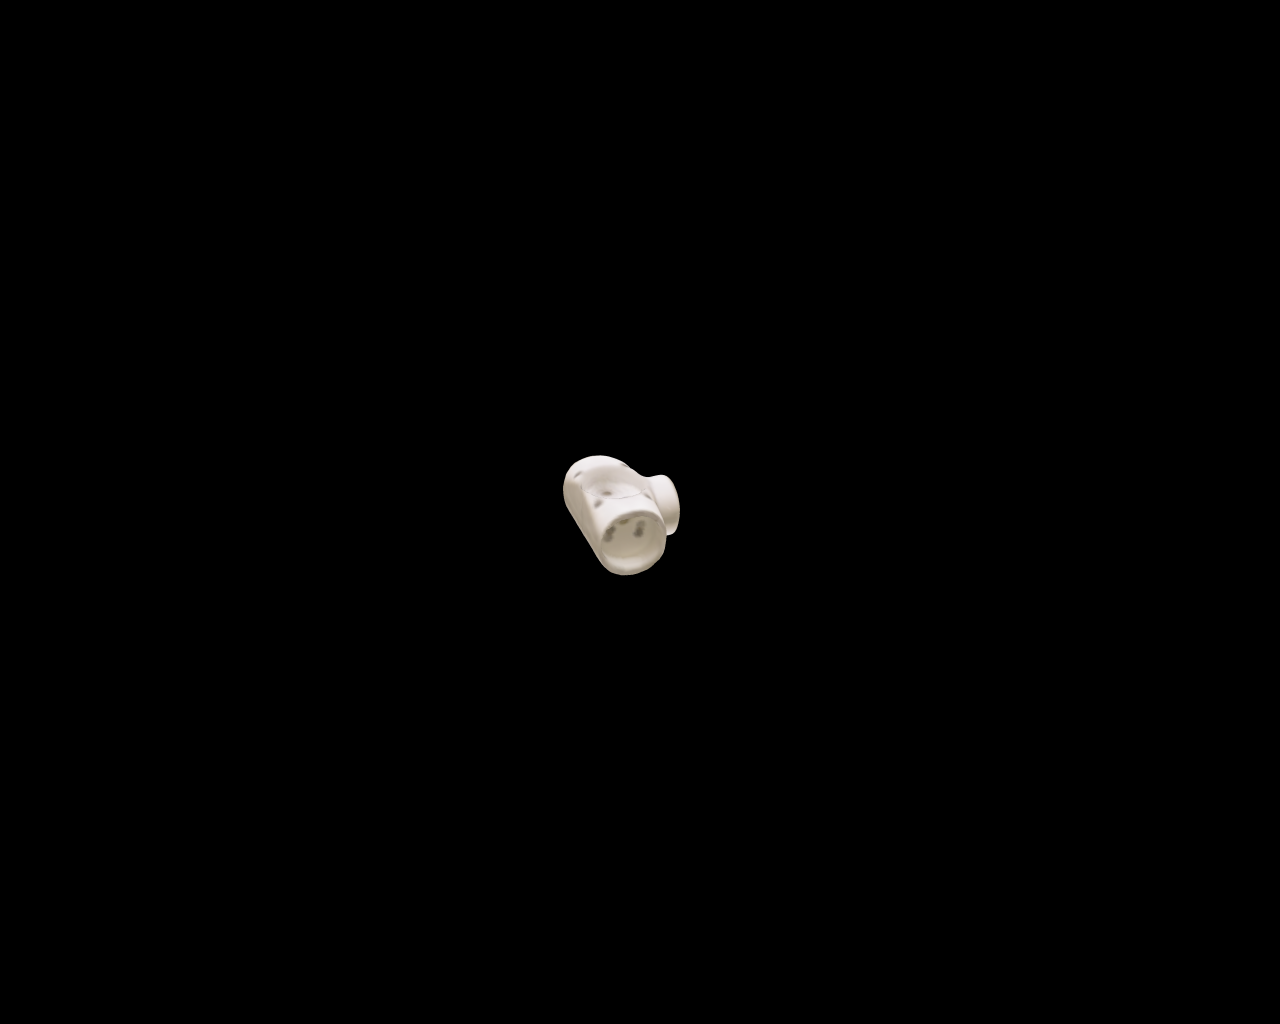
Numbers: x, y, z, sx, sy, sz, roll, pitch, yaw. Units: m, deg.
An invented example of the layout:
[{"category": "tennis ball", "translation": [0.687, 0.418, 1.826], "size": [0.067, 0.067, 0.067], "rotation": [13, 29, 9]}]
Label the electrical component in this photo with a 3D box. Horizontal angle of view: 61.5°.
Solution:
[{"category": "electrical component", "translation": [0.001, -0.003, 0.650], "size": [0.079, 0.044, 0.077], "rotation": [-9, 30, -16]}]
